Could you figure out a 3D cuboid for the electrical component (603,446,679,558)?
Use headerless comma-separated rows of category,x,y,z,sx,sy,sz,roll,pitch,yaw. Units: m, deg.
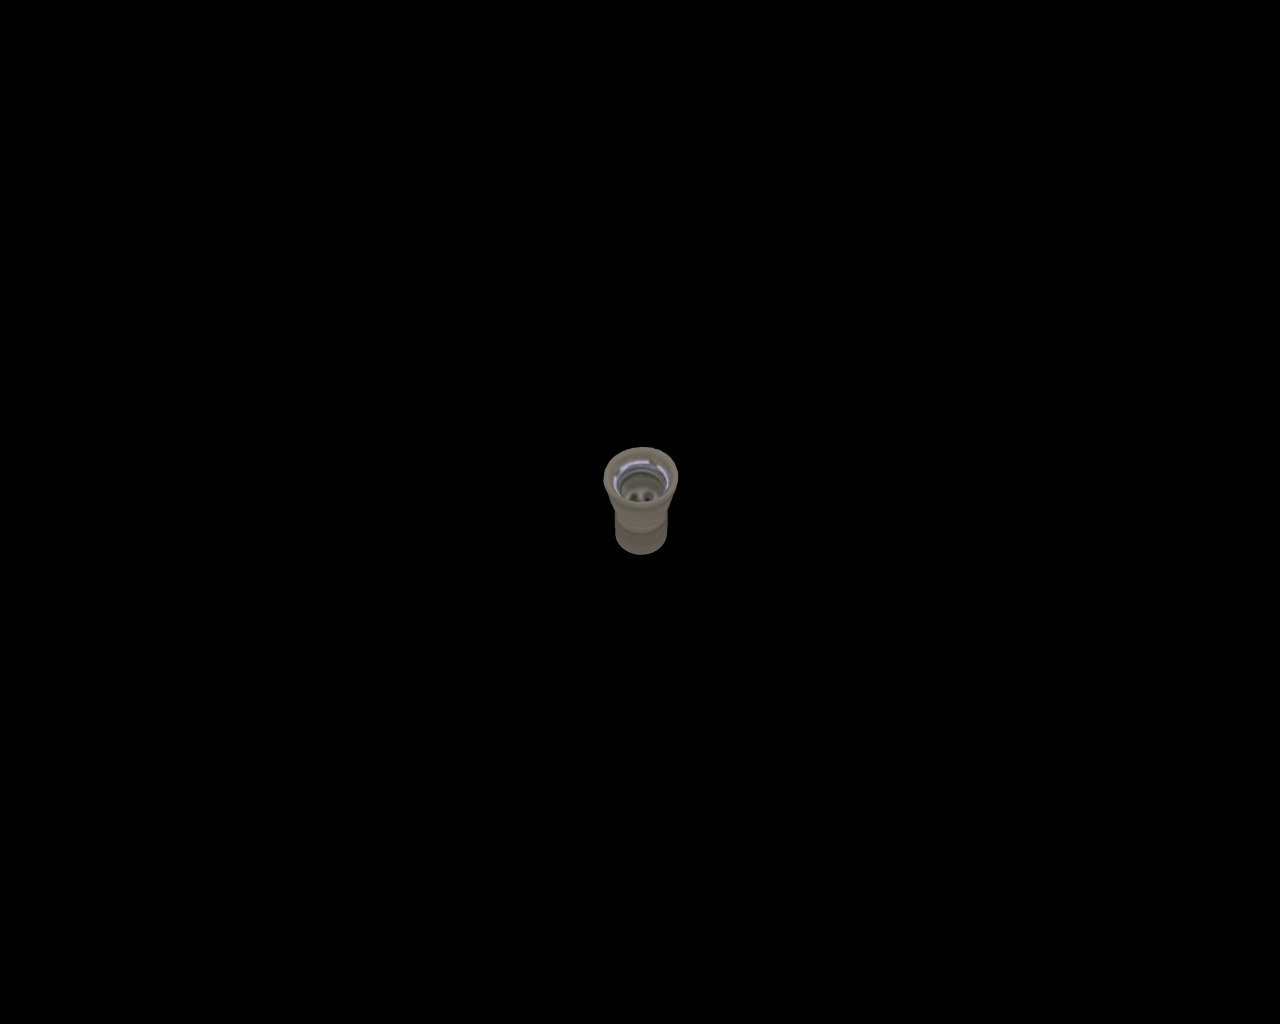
electrical component,0.001,-0.003,0.650,0.044,0.044,0.065,0,-37,0
